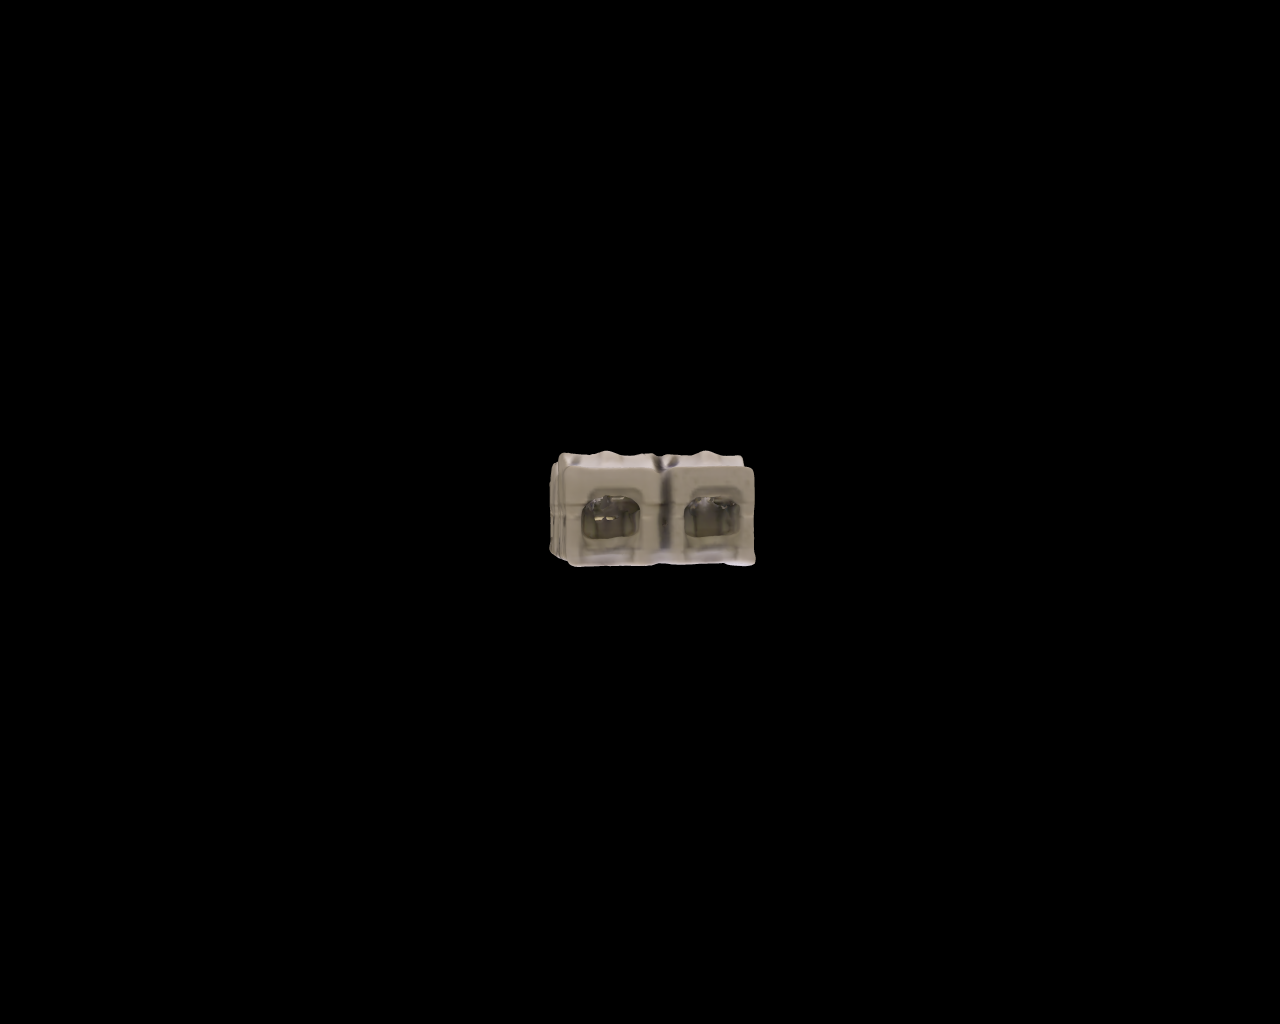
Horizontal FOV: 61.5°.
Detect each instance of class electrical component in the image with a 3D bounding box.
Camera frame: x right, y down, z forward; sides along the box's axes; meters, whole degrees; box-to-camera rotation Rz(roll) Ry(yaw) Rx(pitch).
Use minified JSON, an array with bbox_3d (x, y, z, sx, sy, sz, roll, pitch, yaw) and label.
[{"bbox_3d":[0.001,-0.003,0.650,0.105,0.060,0.186,0,0,-7],"label":"electrical component"}]
